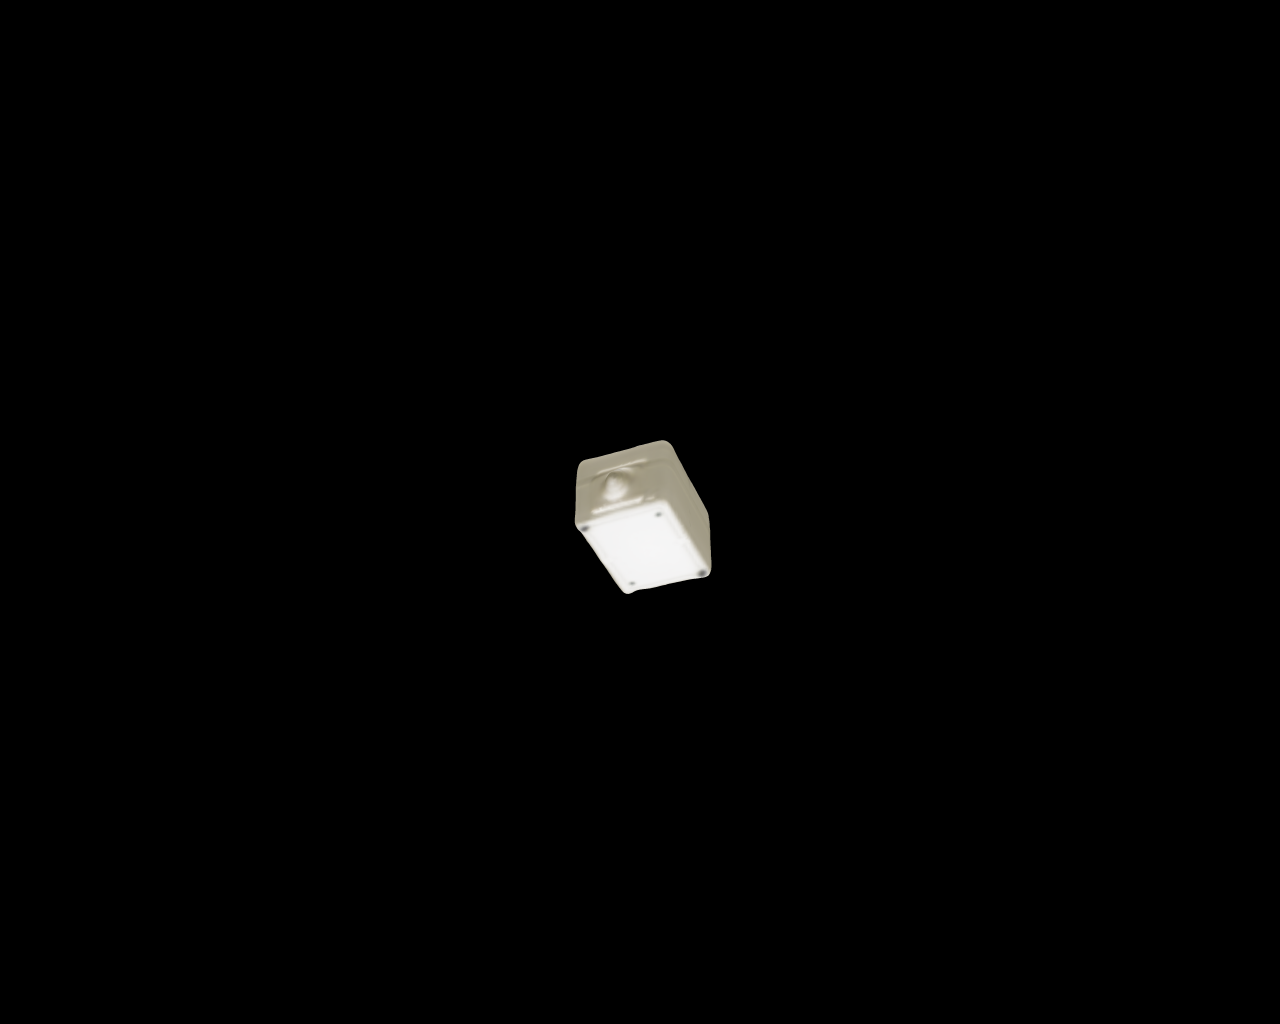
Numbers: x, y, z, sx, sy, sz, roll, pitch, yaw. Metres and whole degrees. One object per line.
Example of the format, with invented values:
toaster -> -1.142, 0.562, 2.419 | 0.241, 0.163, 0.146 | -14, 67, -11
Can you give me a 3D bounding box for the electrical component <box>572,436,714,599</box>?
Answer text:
electrical component -> 0.001, -0.003, 0.650 | 0.062, 0.061, 0.096 | -14, -42, 17
